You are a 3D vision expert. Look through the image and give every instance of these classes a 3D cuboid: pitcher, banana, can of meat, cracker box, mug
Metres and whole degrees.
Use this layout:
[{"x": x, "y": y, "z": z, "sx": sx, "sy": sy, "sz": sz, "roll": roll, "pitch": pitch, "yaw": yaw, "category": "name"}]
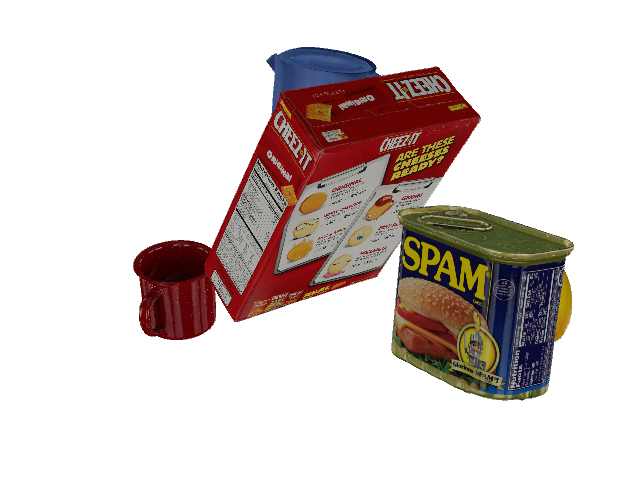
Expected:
[{"x": 0.002, "y": -0.126, "z": 1.414, "sx": 0.144, "sy": 0.243, "sz": 0.149, "roll": -1, "pitch": 24, "yaw": -21, "category": "pitcher"}, {"x": 0.217, "y": 0.034, "z": 1.110, "sx": 0.069, "sy": 0.037, "sz": 0.198, "roll": -32, "pitch": 38, "yaw": -3, "category": "banana"}, {"x": 0.085, "y": 0.033, "z": 0.591, "sx": 0.057, "sy": 0.084, "sz": 0.102, "roll": -7, "pitch": 18, "yaw": -35, "category": "can of meat"}, {"x": 0.011, "y": -0.038, "z": 0.879, "sx": 0.163, "sy": 0.072, "sz": 0.214, "roll": -15, "pitch": -31, "yaw": -36, "category": "cracker box"}, {"x": -0.164, "y": 0.063, "z": 1.185, "sx": 0.093, "sy": 0.081, "sz": 0.117, "roll": 12, "pitch": 33, "yaw": 19, "category": "mug"}]
